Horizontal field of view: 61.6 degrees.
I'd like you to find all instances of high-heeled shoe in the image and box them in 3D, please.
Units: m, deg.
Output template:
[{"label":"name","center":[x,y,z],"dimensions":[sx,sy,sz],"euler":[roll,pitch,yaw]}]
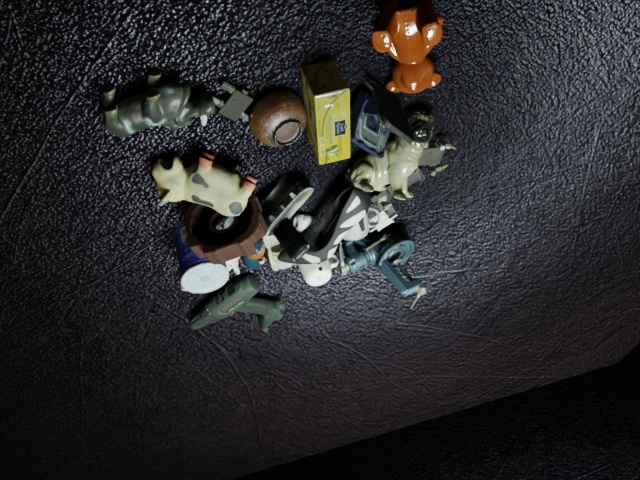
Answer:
[{"label":"high-heeled shoe","center":[0.000,-0.029,1.220],"dimensions":[0.249,0.086,0.145],"euler":[-23,139,3]}]

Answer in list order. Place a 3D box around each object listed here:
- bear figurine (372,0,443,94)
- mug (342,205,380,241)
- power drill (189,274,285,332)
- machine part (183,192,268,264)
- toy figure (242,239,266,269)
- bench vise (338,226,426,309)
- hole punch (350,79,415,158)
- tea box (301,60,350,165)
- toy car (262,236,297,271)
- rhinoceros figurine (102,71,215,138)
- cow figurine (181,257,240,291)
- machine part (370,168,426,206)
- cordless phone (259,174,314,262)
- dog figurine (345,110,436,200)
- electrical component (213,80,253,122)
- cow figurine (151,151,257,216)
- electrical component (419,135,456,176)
[{"label":"bear figurine","center":[0.161,-0.326,0.966],"dimensions":[0.120,0.132,0.195],"euler":[-1,140,12]},{"label":"mug","center":[0.088,-0.061,1.290],"dimensions":[0.110,0.081,0.107],"euler":[2,135,11]},{"label":"power drill","center":[-0.217,0.190,1.478],"dimensions":[0.207,0.086,0.232],"euler":[29,119,-37]},{"label":"machine part","center":[-0.198,-0.033,1.123],"dimensions":[0.179,0.179,0.056],"euler":[-21,146,-1]},{"label":"toy figure","center":[-0.162,0.023,1.278],"dimensions":[0.064,0.058,0.154],"euler":[5,158,-7]},{"label":"bench vise","center":[0.171,0.063,1.380],"dimensions":[0.224,0.241,0.128],"euler":[-21,143,-28]},{"label":"hole punch","center":[0.116,-0.235,1.067],"dimensions":[0.092,0.116,0.142],"euler":[-30,148,34]},{"label":"tea box","center":[0.013,-0.239,1.022],"dimensions":[0.068,0.098,0.169],"euler":[-15,145,-7]},{"label":"toy car","center":[-0.098,0.013,1.321],"dimensions":[0.073,0.056,0.201],"euler":[-17,143,-5]},{"label":"rhinoceros figurine","center":[-0.277,-0.222,0.922],"dimensions":[0.190,0.073,0.112],"euler":[-15,142,-8]},{"label":"cow figurine","center":[-0.253,0.075,1.314],"dimensions":[0.167,0.068,0.098],"euler":[-28,149,14]},{"label":"machine part","center":[0.184,-0.125,1.286],"dimensions":[0.139,0.039,0.084],"euler":[-31,166,6]},{"label":"cordless phone","center":[-0.053,-0.046,1.142],"dimensions":[0.146,0.184,0.088],"euler":[-47,130,5]},{"label":"dog figurine","center":[0.150,-0.197,1.171],"dimensions":[0.172,0.121,0.190],"euler":[13,103,8]},{"label":"electrical component","center":[-0.155,-0.253,0.986],"dimensions":[0.094,0.021,0.063],"euler":[22,125,-43]},{"label":"cow figurine","center":[-0.236,-0.106,1.057],"dimensions":[0.195,0.085,0.127],"euler":[24,104,-15]},{"label":"electrical component","center":[0.263,-0.197,1.241],"dimensions":[0.078,0.045,0.102],"euler":[-6,141,-22]}]
